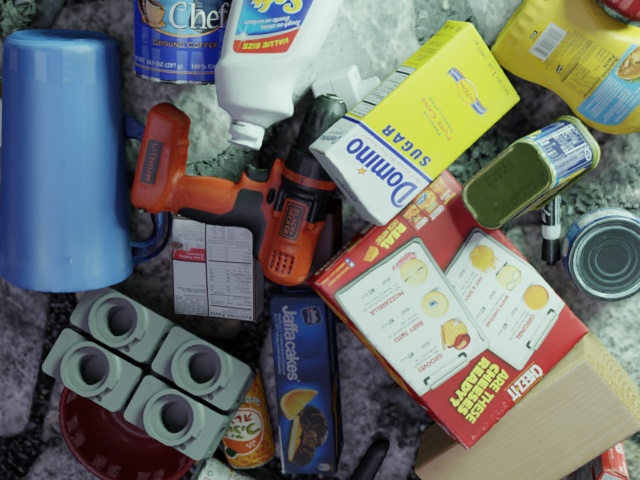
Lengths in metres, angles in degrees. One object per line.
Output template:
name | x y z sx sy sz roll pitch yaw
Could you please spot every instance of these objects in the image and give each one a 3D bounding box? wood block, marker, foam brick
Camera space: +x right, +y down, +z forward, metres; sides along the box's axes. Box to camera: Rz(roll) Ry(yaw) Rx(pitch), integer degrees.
wood block | 0.205 0.186 1.053 0.206 0.090 0.091 -39 97 21
marker | 0.219 -0.033 1.011 0.020 0.020 0.121 0 109 12
foam brick | -0.007 0.001 1.053 0.051 0.053 0.078 3 108 11

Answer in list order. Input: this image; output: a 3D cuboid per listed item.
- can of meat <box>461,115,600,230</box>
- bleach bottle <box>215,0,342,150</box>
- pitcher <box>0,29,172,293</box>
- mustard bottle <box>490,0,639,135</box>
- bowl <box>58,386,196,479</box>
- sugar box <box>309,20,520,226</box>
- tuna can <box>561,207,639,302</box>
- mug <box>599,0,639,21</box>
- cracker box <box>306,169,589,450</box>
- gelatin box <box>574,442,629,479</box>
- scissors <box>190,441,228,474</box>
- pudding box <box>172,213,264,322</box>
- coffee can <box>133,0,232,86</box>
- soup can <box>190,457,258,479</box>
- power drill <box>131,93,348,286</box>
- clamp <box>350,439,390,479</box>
can of meat | 0.187 -0.058 0.955 0.057 0.083 0.102 55 133 9
bleach bottle | -0.026 -0.200 0.931 0.102 0.068 0.251 15 89 9
pitcher | -0.239 -0.079 1.044 0.145 0.149 0.243 11 108 24
mustard bottle | 0.253 -0.149 0.940 0.191 0.058 0.096 35 125 -2
bowl | -0.198 0.188 1.157 0.162 0.055 0.162 4 109 11
sugar box | 0.085 -0.104 0.949 0.176 0.048 0.093 -44 116 -9
tuna can | 0.272 0.014 1.001 0.086 0.033 0.086 1 107 3
mug | 0.272 -0.236 0.900 0.117 0.093 0.082 16 123 -33
cracker box | 0.118 0.062 1.010 0.164 0.072 0.213 -43 97 -5
gelatin box | 0.277 0.249 1.068 0.030 0.073 0.089 22 111 2
scissors | -0.105 0.302 1.198 0.096 0.016 0.202 -25 101 17
pudding box | -0.104 0.025 1.090 0.090 0.039 0.113 5 112 10
coffee can | -0.119 -0.220 0.972 0.103 0.102 0.140 6 110 10
soup can | -0.092 0.281 1.144 0.102 0.068 0.069 27 112 -4
power drill | -0.075 -0.067 0.996 0.188 0.057 0.184 19 105 14
clamp | 0.023 0.312 1.161 0.210 0.036 0.164 -20 102 12
